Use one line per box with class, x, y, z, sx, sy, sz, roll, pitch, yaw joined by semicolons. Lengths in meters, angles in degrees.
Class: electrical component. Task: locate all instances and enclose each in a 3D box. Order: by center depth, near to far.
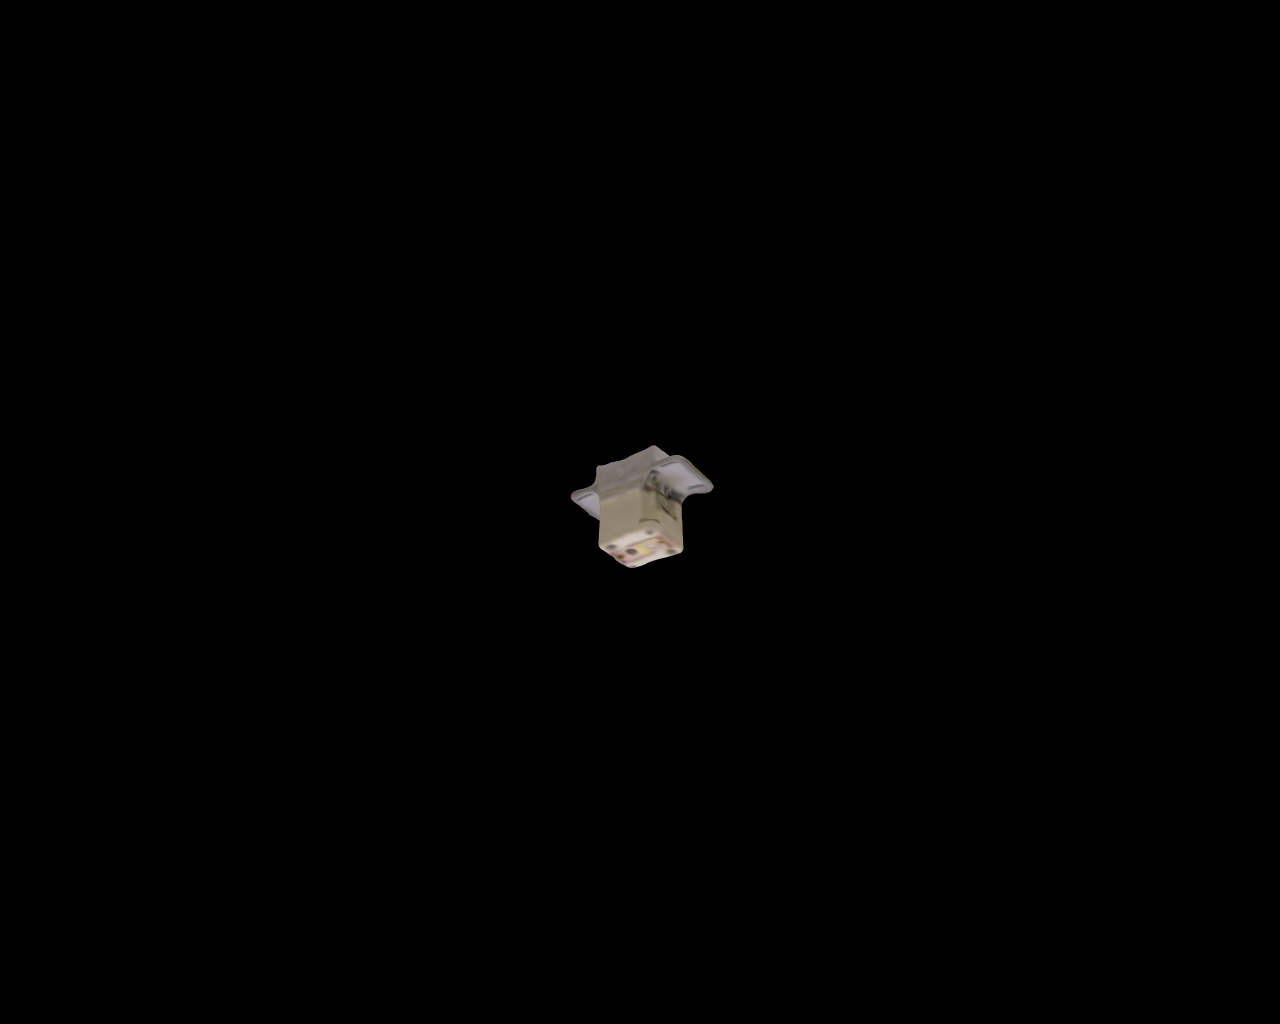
electrical component;0.001;-0.003;0.650;0.081;0.064;0.042;-19;-36;29
